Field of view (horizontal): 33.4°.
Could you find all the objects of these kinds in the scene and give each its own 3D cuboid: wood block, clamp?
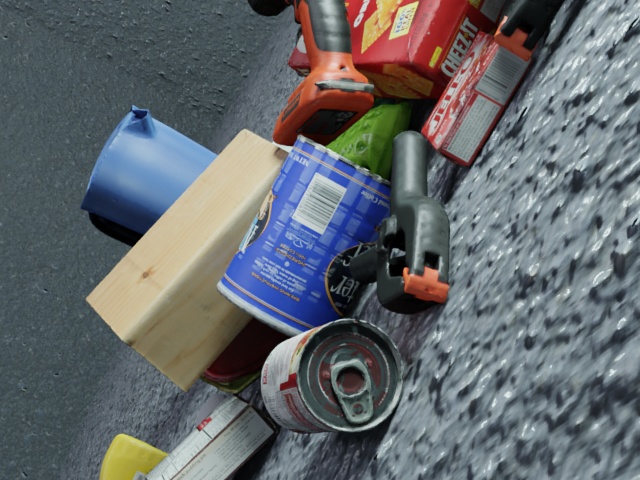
[{"bbox_3d":[-0.091,0.015,0.929,0.206,0.090,0.091,-48,37,-7],"label":"wood block"},{"bbox_3d":[0.170,-0.214,0.732,0.210,0.036,0.165,-62,7,-7],"label":"clamp"},{"bbox_3d":[0.060,-0.009,0.726,0.171,0.039,0.120,-130,51,-73],"label":"clamp"}]

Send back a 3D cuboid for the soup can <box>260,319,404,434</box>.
[{"bbox_3d":[0.004,0.090,0.685,0.068,0.068,0.102,-66,10,-17],"label":"soup can"}]

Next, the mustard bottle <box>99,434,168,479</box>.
[{"bbox_3d":[-0.201,0.298,1.063,0.191,0.096,0.058,-65,12,-13],"label":"mustard bottle"}]

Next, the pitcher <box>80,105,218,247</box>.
[{"bbox_3d":[-0.149,-0.038,1.244,0.145,0.242,0.149,-64,10,-6],"label":"pitcher"}]

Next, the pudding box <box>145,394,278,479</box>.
[{"bbox_3d":[-0.094,0.184,0.908,0.113,0.039,0.090,-44,8,-11],"label":"pudding box"}]

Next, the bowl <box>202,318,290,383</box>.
[{"bbox_3d":[-0.073,0.053,1.007,0.162,0.055,0.162,-32,31,21],"label":"bowl"}]

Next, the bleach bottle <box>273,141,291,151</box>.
[{"bbox_3d":[-0.021,-0.107,1.292,0.102,0.068,0.251,-42,5,-1],"label":"bleach bottle"}]

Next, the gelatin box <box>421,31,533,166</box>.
[{"bbox_3d":[0.109,-0.102,0.761,0.089,0.030,0.073,-60,11,13],"label":"gelatin box"}]

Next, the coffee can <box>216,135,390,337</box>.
[{"bbox_3d":[-0.006,0.001,0.855,0.140,0.102,0.103,-62,11,3],"label":"coffee can"}]

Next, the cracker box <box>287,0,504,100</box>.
[{"bbox_3d":[0.075,-0.207,0.915,0.214,0.072,0.164,16,79,60],"label":"cracker box"}]

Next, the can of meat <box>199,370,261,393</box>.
[{"bbox_3d":[-0.082,0.100,1.098,0.102,0.057,0.084,-45,18,58],"label":"can of meat"}]

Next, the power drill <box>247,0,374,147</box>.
[{"bbox_3d":[-0.014,-0.176,0.891,0.185,0.057,0.187,145,121,-63],"label":"power drill"}]

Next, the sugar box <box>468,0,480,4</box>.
[{"bbox_3d":[0.147,-0.264,0.768,0.176,0.048,0.093,-63,6,-26],"label":"sugar box"}]
